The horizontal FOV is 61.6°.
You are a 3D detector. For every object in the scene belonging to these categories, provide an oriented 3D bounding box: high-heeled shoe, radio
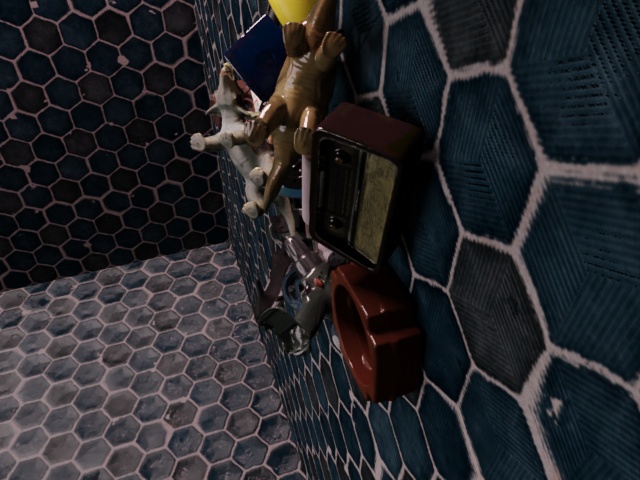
[{"bbox_3d":[-0.092,0.115,1.403,0.086,0.249,0.145,5,122,35],"label":"high-heeled shoe"},{"bbox_3d":[0.055,-0.067,0.739,0.131,0.073,0.229,28,143,18],"label":"radio"}]

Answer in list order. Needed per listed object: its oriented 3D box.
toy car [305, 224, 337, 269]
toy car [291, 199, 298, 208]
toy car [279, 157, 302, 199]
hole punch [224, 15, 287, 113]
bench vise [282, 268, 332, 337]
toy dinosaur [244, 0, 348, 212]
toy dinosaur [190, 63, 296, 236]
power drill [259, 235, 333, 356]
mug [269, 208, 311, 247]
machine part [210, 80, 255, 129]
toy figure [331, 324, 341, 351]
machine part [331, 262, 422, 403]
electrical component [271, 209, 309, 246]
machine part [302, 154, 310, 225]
[{"bbox_3d":[-0.002,-0.004,1.198,0.089,0.053,0.202,169,87,-80],"label":"toy car"},{"bbox_3d":[-0.084,-0.087,1.436,0.073,0.056,0.201,127,126,-75],"label":"toy car"},{"bbox_3d":[-0.045,-0.171,1.114,0.103,0.109,0.161,-88,-2,-75],"label":"toy car"},{"bbox_3d":[-0.089,-0.310,0.937,0.116,0.142,0.092,54,-169,17],"label":"hole punch"},{"bbox_3d":[-0.032,0.152,1.279,0.241,0.129,0.223,-92,9,-75],"label":"bench vise"},{"bbox_3d":[-0.033,-0.204,0.838,0.471,0.105,0.199,-62,2,33],"label":"toy dinosaur"},{"bbox_3d":[-0.144,-0.180,1.201,0.131,0.192,0.404,-24,103,35],"label":"toy dinosaur"},{"bbox_3d":[-0.032,0.115,1.054,0.232,0.207,0.086,47,124,0],"label":"power drill"},{"bbox_3d":[-0.070,-0.013,1.349,0.081,0.110,0.107,-83,-19,-62],"label":"mug"},{"bbox_3d":[-0.196,-0.346,1.396,0.056,0.179,0.179,105,149,-56],"label":"machine part"},{"bbox_3d":[0.070,0.223,1.113,0.064,0.058,0.155,40,-173,-33],"label":"toy figure"},{"bbox_3d":[0.091,0.147,0.895,0.201,0.087,0.201,-121,21,-52],"label":"machine part"},{"bbox_3d":[-0.060,-0.022,1.265,0.119,0.075,0.048,41,-143,-60],"label":"electrical component"},{"bbox_3d":[0.003,-0.102,1.027,0.243,0.079,0.079,93,159,-46],"label":"machine part"}]
